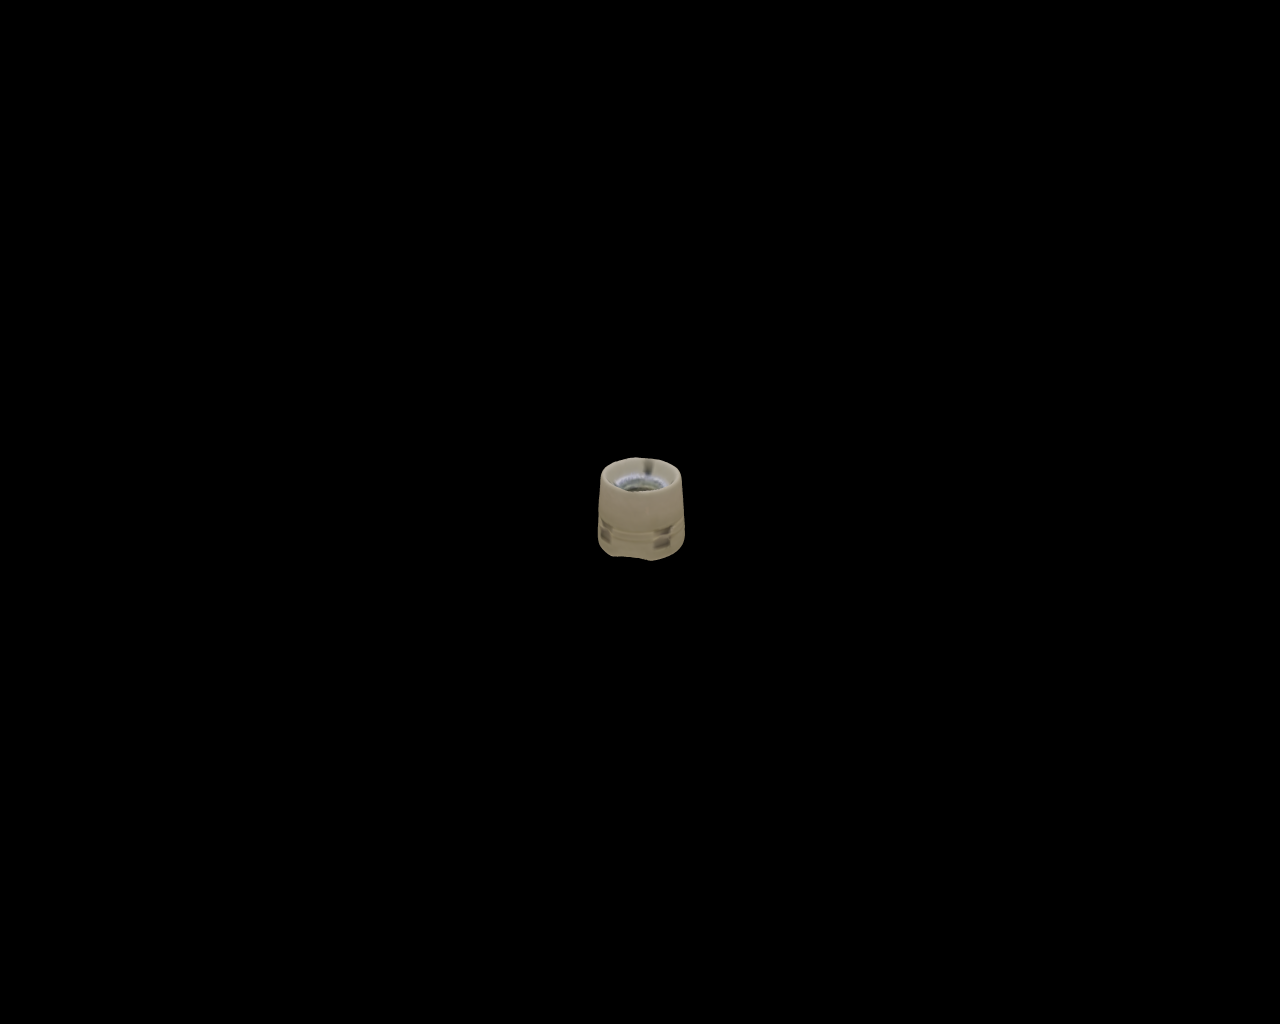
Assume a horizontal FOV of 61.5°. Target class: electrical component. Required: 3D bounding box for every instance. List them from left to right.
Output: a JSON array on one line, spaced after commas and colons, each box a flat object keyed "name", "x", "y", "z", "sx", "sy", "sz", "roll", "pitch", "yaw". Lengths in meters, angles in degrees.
[{"name": "electrical component", "x": 0.001, "y": -0.003, "z": 0.650, "sx": 0.055, "sy": 0.047, "sz": 0.055, "roll": 0, "pitch": 29, "yaw": 0}]
